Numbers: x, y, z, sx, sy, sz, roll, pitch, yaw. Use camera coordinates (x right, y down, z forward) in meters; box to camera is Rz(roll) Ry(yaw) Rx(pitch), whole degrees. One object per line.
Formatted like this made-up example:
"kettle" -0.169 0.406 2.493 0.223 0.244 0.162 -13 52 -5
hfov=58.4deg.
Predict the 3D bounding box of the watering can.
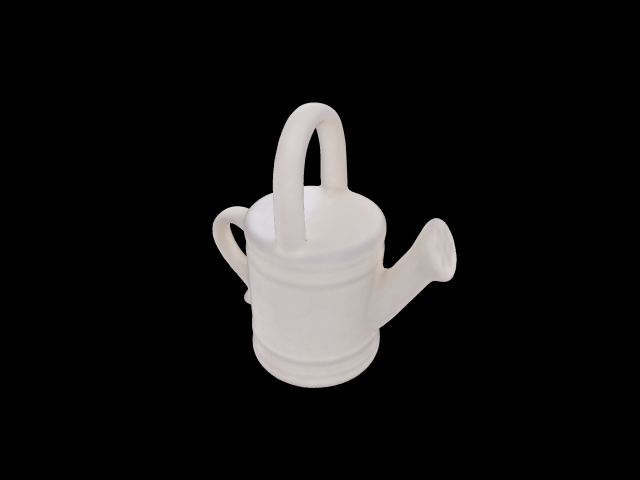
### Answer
"watering can" 0.004 0.000 0.402 0.173 0.194 0.101 1 33 1
